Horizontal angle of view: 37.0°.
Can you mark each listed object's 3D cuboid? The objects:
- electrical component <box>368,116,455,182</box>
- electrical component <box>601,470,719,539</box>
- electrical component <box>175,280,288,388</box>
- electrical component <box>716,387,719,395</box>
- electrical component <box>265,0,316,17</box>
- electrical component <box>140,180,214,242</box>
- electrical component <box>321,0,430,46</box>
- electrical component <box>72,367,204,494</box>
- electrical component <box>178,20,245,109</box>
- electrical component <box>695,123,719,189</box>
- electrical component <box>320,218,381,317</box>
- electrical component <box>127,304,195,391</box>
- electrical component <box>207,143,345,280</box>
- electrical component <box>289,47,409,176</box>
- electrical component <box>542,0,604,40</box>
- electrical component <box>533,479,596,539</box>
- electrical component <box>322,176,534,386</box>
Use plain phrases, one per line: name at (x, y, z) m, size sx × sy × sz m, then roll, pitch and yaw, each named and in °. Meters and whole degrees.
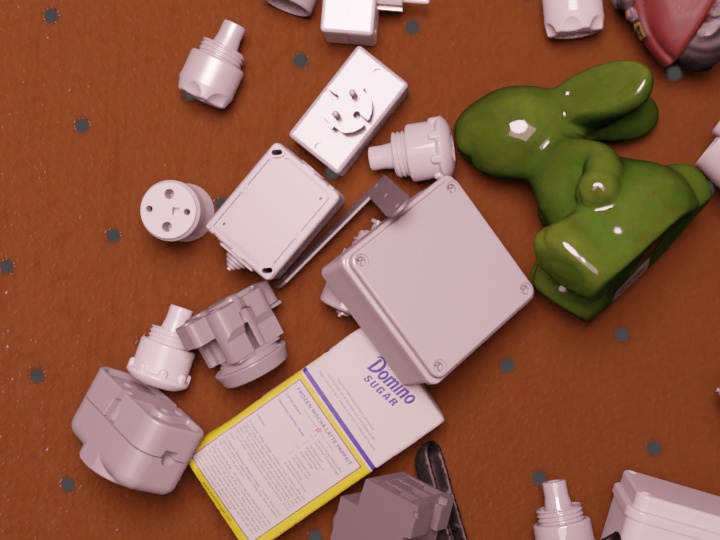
electrical component at (0.038, -0.086, 0.792) m, size 0.062 × 0.048 × 0.048 m, roll -7°, pitch 91°, yaw 11°
electrical component at (0.236, 0.191, 0.766) m, size 0.113 × 0.078 × 0.057 m, roll 16°, pitch 95°, yaw 4°
electrical component at (-0.089, 0.050, 0.793) m, size 0.078 × 0.058 × 0.057 m, roll -32°, pitch 99°, yaw -36°
electrical component at (0.304, 0.097, 0.771) m, size 0.096 × 0.061 × 0.061 m, roll 13°, pitch 92°, yaw 12°
electrical component at (-0.047, -0.217, 0.797) m, size 0.040 × 0.040 × 0.046 m, roll 21°, pitch 87°, yaw 4°
electrical component at (-0.136, -0.043, 0.799) m, size 0.045 × 0.055 × 0.045 m, roll 0°, pitch 91°, yaw 4°
electrical component at (0.014, -0.209, 0.788) m, size 0.076 × 0.047 × 0.083 m, roll 5°, pitch 92°, yaw 4°
electrical component at (-0.166, 0.120, 0.788) m, size 0.095 × 0.054 × 0.059 m, roll 32°, pitch 94°, yaw 44°
electrical component at (-0.106, -0.154, 0.800) m, size 0.043 × 0.043 × 0.062 m, roll 25°, pitch 92°, yaw 3°
electrical component at (0.283, -0.092, 0.748) m, size 0.064 × 0.099 × 0.099 m, roll 39°, pitch 94°, yaw 9°
electrical component at (0.000, 0.000, 0.798) m, size 0.040 × 0.040 × 0.078 m, roll 22°, pitch 93°, yaw 3°
electrical component at (-0.144, 0.058, 0.809) m, size 0.048 × 0.048 × 0.062 m, roll 19°, pitch 86°, yaw 4°
electrical component at (-0.064, -0.037, 0.791) m, size 0.062 × 0.061 × 0.096 m, roll 41°, pitch 94°, yaw 2°
electrical component at (-0.009, -0.116, 0.778) m, size 0.047 × 0.076 × 0.083 m, roll 39°, pitch 94°, yaw 2°
electrical component at (0.153, -0.201, 0.780) m, size 0.043 × 0.043 × 0.062 m, roll -6°, pitch 90°, yaw 4°
electrical component at (0.148, 0.186, 0.790) m, size 0.048 × 0.048 × 0.062 m, roll -10°, pitch 84°, yaw 4°
electrical component at (0.049, 0.009, 0.762) m, size 0.109 × 0.056 × 0.108 m, roll -39°, pitch 96°, yaw -23°
